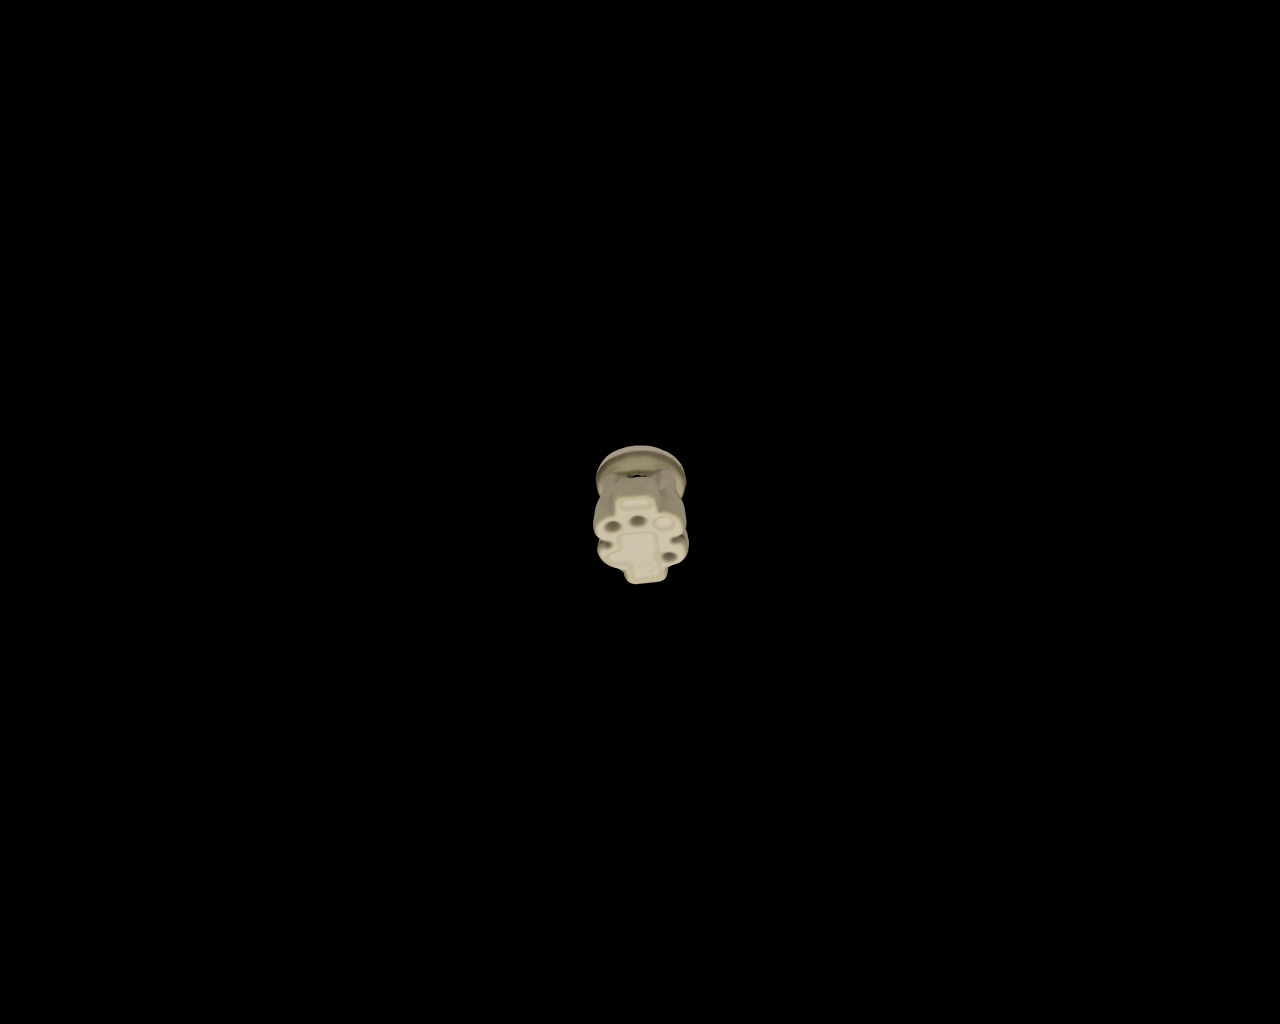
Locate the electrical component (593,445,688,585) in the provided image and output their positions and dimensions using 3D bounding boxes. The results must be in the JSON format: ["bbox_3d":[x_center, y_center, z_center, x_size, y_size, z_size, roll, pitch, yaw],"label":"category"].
[{"bbox_3d":[0.001,-0.003,0.650,0.058,0.057,0.078,-4,-43,4],"label":"electrical component"}]
